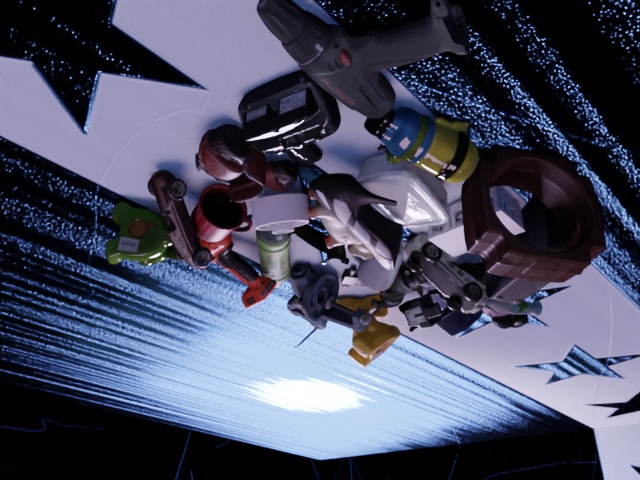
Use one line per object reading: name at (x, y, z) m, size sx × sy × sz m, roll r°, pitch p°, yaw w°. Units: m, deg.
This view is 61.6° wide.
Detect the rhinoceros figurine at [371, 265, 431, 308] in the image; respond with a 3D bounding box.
rhinoceros figurine at (0.187, 0.104, 1.230) m, size 0.112 × 0.073 × 0.190 m, roll 14°, pitch 147°, yaw -14°

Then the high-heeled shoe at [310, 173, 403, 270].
high-heeled shoe at (0.065, -0.022, 0.925) m, size 0.145 × 0.086 × 0.248 m, roll 11°, pitch 149°, yaw 15°

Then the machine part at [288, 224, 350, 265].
machine part at (-0.002, -0.003, 1.069) m, size 0.139 × 0.084 × 0.039 m, roll 29°, pitch 121°, yaw -23°

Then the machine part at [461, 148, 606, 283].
machine part at (0.334, -0.038, 0.859) m, size 0.201 × 0.201 × 0.087 m, roll 7°, pitch 152°, yaw -7°

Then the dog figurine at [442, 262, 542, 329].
dog figurine at (0.368, 0.117, 1.209) m, size 0.219 × 0.108 × 0.191 m, roll 12°, pitch 151°, yaw -6°

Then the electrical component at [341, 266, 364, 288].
electrical component at (0.085, 0.089, 1.263) m, size 0.063 × 0.021 × 0.094 m, roll 8°, pitch 147°, yaw -9°

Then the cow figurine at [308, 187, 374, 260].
cow figurine at (0.066, -0.032, 1.011) m, size 0.127 × 0.085 × 0.194 m, roll -12°, pitch 139°, yaw 18°

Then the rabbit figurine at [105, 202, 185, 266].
rabbit figurine at (-0.340, -0.003, 1.100) m, size 0.159 × 0.121 × 0.170 m, roll -1°, pitch 167°, yaw -6°

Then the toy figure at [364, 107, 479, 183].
toy figure at (0.156, -0.144, 0.812) m, size 0.180 × 0.089 × 0.082 m, roll 18°, pitch 153°, yaw -26°

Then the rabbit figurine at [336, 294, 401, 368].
rabbit figurine at (0.108, 0.203, 1.345) m, size 0.162 × 0.173 × 0.121 m, roll -40°, pitch 151°, yaw -15°

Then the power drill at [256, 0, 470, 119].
power drill at (0.065, -0.249, 0.658) m, size 0.207 × 0.086 × 0.231 m, roll -20°, pitch 143°, yaw 27°

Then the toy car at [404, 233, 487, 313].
toy car at (0.258, 0.072, 1.106) m, size 0.202 × 0.056 × 0.073 m, roll 44°, pitch 144°, yaw 3°

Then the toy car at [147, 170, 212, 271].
toy car at (-0.258, -0.030, 0.977) m, size 0.089 × 0.053 × 0.201 m, roll 13°, pitch 125°, yaw 45°

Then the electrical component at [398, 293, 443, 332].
electrical component at (0.246, 0.165, 1.254) m, size 0.048 × 0.075 × 0.119 m, roll -21°, pitch 170°, yaw -41°

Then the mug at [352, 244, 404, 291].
mug at (0.125, 0.037, 1.135) m, size 0.110 × 0.081 × 0.107 m, roll 40°, pitch 136°, yaw 12°

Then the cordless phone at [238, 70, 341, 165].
cordless phone at (-0.022, -0.166, 0.822) m, size 0.147 × 0.089 × 0.184 m, roll -14°, pitch 156°, yaw 26°

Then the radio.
radio at (0.396, 0.023, 1.021) m, size 0.073 × 0.131 × 0.229 m, roll 11°, pitch 148°, yaw -8°

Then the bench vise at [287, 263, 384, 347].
bench vise at (0.019, 0.160, 1.249) m, size 0.241 × 0.129 × 0.223 m, roll 19°, pitch 133°, yaw 34°

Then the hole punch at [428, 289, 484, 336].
hole punch at (0.336, 0.168, 1.311) m, size 0.116 × 0.092 × 0.142 m, roll -23°, pitch 137°, yaw 30°

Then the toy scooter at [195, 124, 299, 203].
toy scooter at (-0.139, -0.116, 0.904) m, size 0.183 × 0.075 × 0.135 m, roll 25°, pitch 144°, yaw -39°
